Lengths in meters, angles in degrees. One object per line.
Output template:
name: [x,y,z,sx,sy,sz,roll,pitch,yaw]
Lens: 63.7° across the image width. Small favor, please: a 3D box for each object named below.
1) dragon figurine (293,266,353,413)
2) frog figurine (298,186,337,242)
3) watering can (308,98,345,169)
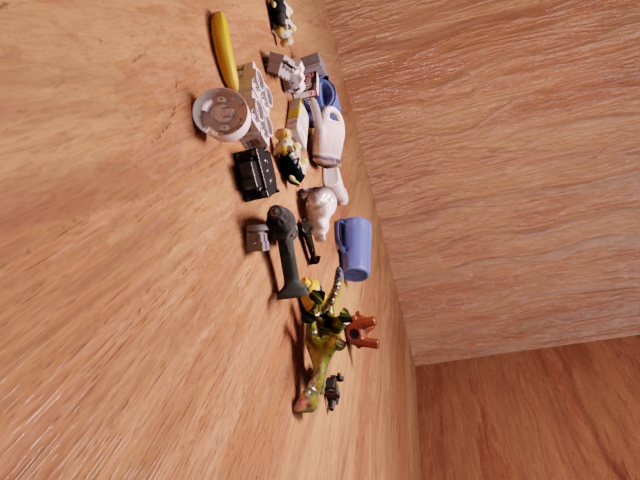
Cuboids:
dragon figurine: [0.006,0.264,1.305,0.418,0.122,0.238,-64,167,-60]
frog figurine: [0.005,-0.079,1.575,0.135,0.123,0.162,99,-27,-68]
watering can: [0.016,-0.371,1.829,0.347,0.104,0.224,4,93,-68]
